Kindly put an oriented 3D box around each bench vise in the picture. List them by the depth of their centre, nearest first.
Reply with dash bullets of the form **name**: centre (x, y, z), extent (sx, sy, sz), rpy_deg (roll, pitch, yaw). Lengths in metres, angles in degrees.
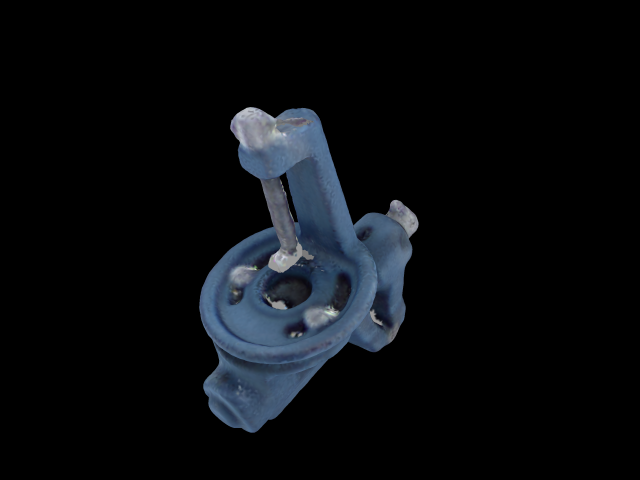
- **bench vise**: centre (-0.007, -0.001, 0.404), extent (0.121, 0.220, 0.208), rpy_deg (12, 33, 20)
